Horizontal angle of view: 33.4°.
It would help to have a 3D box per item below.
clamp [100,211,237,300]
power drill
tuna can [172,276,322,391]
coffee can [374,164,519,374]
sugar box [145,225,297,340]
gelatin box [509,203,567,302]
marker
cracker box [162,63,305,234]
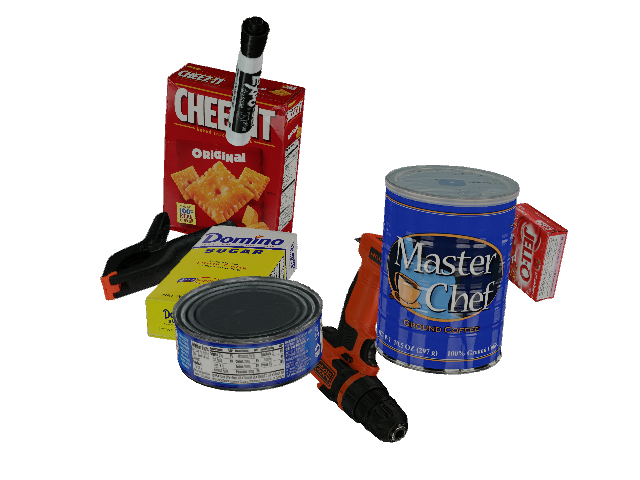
[{"bbox_3d":[-0.174,0.015,1.199,0.120,0.039,0.171,-3,29,30],"label":"clamp"},{"bbox_3d":[0.061,0.100,1.151,0.057,0.188,0.185,13,18,-41],"label":"power drill"},{"bbox_3d":[-0.041,0.052,0.613,0.086,0.034,0.086,-2,21,1],"label":"tuna can"},{"bbox_3d":[0.098,0.020,0.838,0.103,0.140,0.103,3,17,-1],"label":"coffee can"},{"bbox_3d":[-0.088,0.038,1.009,0.093,0.048,0.176,6,26,13],"label":"sugar box"},{"bbox_3d":[0.237,0.013,1.200,0.030,0.089,0.073,-10,31,-25],"label":"gelatin box"},{"bbox_3d":[-0.052,-0.112,0.755,0.020,0.020,0.121,0,-34,-11],"label":"marker"},{"bbox_3d":[-0.115,-0.102,1.363,0.164,0.214,0.072,14,29,14],"label":"cracker box"}]
